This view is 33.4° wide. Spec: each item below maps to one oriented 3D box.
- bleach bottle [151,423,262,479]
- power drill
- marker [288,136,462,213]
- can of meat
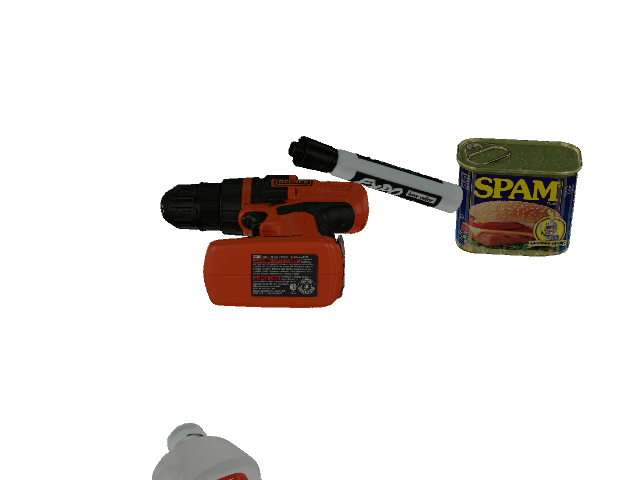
[{"bbox_3d":[-0.069,0.214,0.716,0.102,0.068,0.251,-14,33,-15],"label":"bleach bottle"},{"bbox_3d":[-0.050,-0.007,0.880,0.184,0.057,0.187,-1,22,1],"label":"power drill"},{"bbox_3d":[0.035,-0.041,0.661,0.121,0.020,0.020,15,-7,-27],"label":"marker"},{"bbox_3d":[0.164,-0.035,0.900,0.102,0.084,0.057,3,31,8],"label":"can of meat"}]
